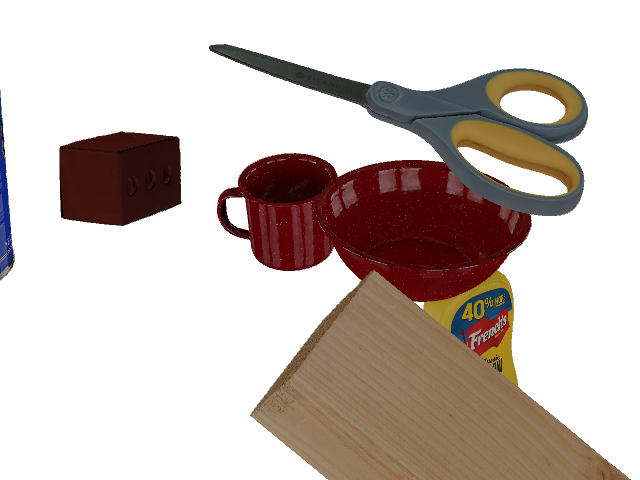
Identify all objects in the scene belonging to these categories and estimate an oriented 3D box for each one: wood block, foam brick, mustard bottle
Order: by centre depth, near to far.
[{"bbox_3d":[0.073,0.127,0.642,0.206,0.090,0.090,39,-31,0],"label":"wood block"},{"bbox_3d":[-0.142,-0.046,0.760,0.051,0.053,0.078,8,18,24],"label":"foam brick"},{"bbox_3d":[0.138,0.081,0.986,0.096,0.191,0.058,-14,17,-33],"label":"mustard bottle"}]

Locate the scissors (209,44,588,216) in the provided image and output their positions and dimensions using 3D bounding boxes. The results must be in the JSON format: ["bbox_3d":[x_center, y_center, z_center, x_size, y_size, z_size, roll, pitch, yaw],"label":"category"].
[{"bbox_3d":[0.051,-0.079,0.550,0.202,0.096,0.016,32,-33,16],"label":"scissors"}]

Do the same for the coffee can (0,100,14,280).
[{"bbox_3d":[-0.221,-0.049,0.572,0.103,0.140,0.103,3,26,-2],"label":"coffee can"}]

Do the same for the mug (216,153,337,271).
[{"bbox_3d":[-0.041,-0.025,1.015,0.117,0.081,0.093,-1,35,4],"label":"mug"}]

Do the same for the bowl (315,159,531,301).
[{"bbox_3d":[0.076,-0.001,0.813,0.162,0.055,0.162,1,32,-1],"label":"bowl"}]
